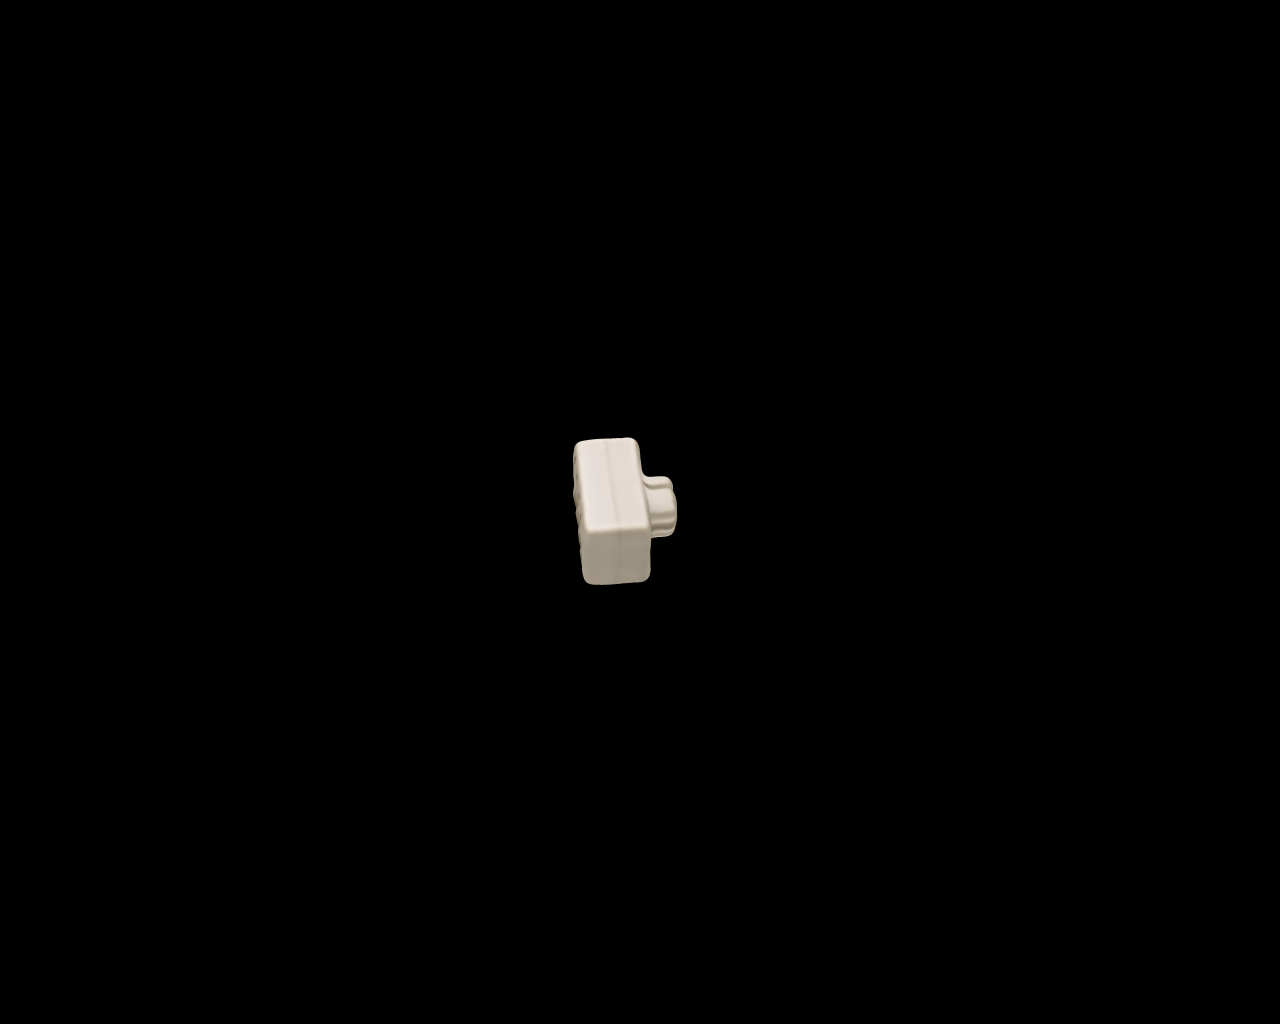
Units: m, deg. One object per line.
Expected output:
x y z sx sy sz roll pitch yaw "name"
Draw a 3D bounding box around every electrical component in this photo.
0.001 -0.003 0.650 0.076 0.047 0.083 -4 44 -4 "electrical component"
